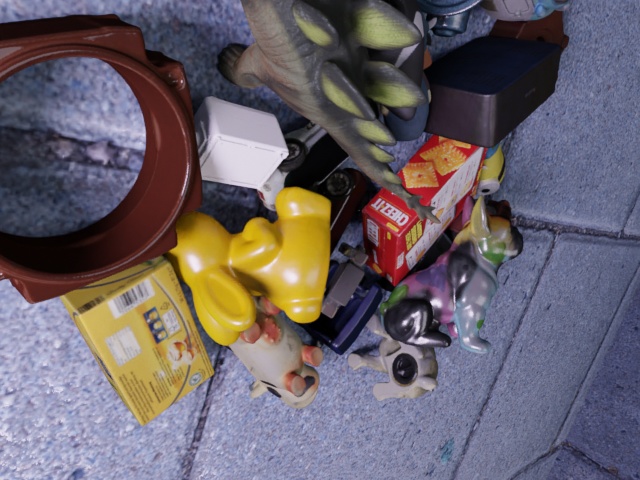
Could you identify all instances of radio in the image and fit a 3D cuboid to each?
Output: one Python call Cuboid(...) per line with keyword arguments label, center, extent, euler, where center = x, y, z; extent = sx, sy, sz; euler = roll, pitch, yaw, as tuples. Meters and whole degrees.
Cuboid(label="radio", center=(0.223, -0.209, 0.729), extent=(0.229, 0.131, 0.073), euler=(-37, 135, -39))

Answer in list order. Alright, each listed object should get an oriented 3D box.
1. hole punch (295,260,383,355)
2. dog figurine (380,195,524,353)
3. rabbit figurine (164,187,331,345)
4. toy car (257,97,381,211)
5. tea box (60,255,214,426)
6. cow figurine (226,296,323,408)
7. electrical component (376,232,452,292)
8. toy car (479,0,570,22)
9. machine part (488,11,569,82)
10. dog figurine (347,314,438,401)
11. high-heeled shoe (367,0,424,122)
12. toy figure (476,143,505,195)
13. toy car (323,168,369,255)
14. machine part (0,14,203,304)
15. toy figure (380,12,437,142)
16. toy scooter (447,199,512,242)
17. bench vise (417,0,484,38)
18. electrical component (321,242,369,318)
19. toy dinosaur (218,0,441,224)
Cuboid(label="hole punch", center=(0.038, 0.107, 0.778), extent=(0.142, 0.092, 0.115), euler=(-56, 144, -11))
Cuboid(label="dog figurine", center=(0.190, 0.041, 0.778), extent=(0.108, 0.192, 0.219), euler=(-37, 133, -85))
Cuboid(label="rabbit figurine", center=(-0.083, 0.026, 0.563), extent=(0.173, 0.122, 0.162), euler=(14, 65, -15))
Cuboid(label="toy car", center=(0.003, -0.113, 0.634), extent=(0.202, 0.056, 0.073), euler=(-45, 141, -23))
Cuboid(label="tea box", center=(-0.183, 0.095, 0.551), extent=(0.098, 0.068, 0.169), euler=(-32, 133, -29))
Cuboid(label="cow figurine", center=(-0.064, 0.147, 0.680), extent=(0.085, 0.127, 0.194), euler=(-53, 125, -29))
Cuboid(label="electrical component", center=(0.168, 0.045, 0.899), extent=(0.134, 0.058, 0.114), euler=(-57, 142, -3))
Cuboid(label="toy car", center=(0.266, -0.357, 0.735), extent=(0.103, 0.109, 0.161), euler=(-45, 132, 7))
Cuboid(label="machine part", center=(0.334, -0.300, 0.872), extent=(0.179, 0.056, 0.179), euler=(-23, 127, -35))
Cuboid(label="dog figurine", center=(0.168, 0.208, 0.913), extent=(0.190, 0.173, 0.121), euler=(19, 109, -42))
Cuboid(label="high-heeled shoe", center=(0.030, -0.234, 0.505), extent=(0.145, 0.086, 0.248), euler=(-15, 81, -65))
Cuboid(label="toy figure", center=(0.255, -0.148, 0.860), extent=(0.089, 0.082, 0.180), euler=(-44, 135, -16))
Cuboid(label="toy car", center=(-0.001, -0.002, 0.697), extent=(0.202, 0.053, 0.089), euler=(-61, 161, 2))
Cuboid(label="machine part", center=(-0.200, -0.065, 0.427), extent=(0.201, 0.087, 0.201), euler=(-25, 127, -35))
Cuboid(label="toy figure", center=(0.100, -0.193, 0.633), extent=(0.064, 0.058, 0.154), euler=(-39, 137, -39))
Cuboid(label="toy scooter", center=(0.299, -0.026, 0.982), extent=(0.183, 0.075, 0.135), euler=(25, 93, -53))
Cuboid(label="bench vise", center=(0.148, -0.340, 0.569), extent=(0.240, 0.129, 0.223), euler=(-25, 139, -63))
Cuboid(label="electrical component", center=(0.025, 0.049, 0.697), extent=(0.045, 0.078, 0.102), euler=(32, 91, -7))
Cuboid(label="toy dinosaur", center=(-0.008, -0.168, 0.481), extent=(0.105, 0.199, 0.470), euler=(-51, 138, -7))
